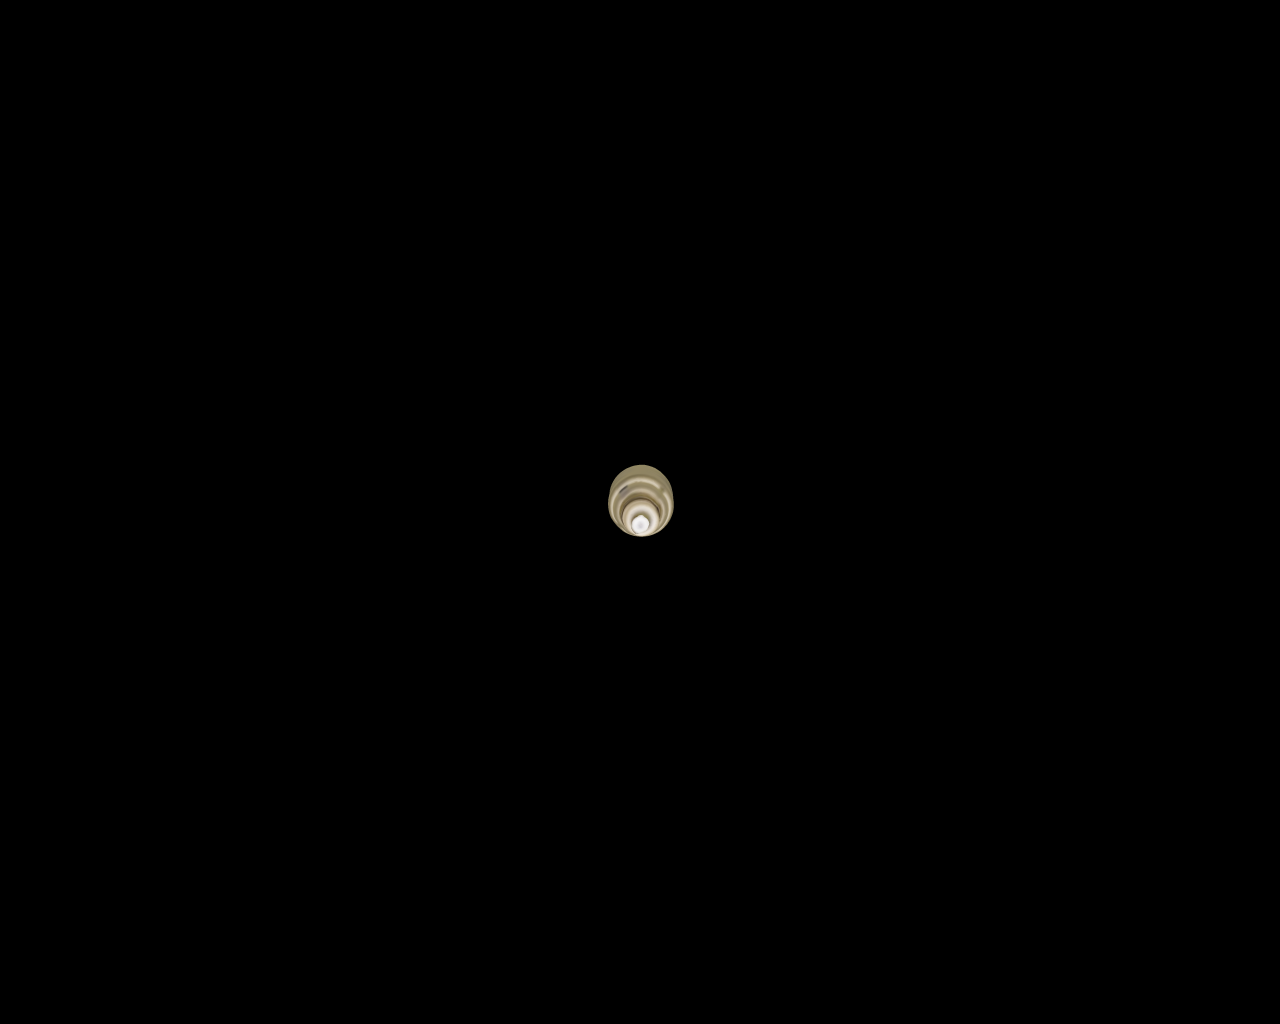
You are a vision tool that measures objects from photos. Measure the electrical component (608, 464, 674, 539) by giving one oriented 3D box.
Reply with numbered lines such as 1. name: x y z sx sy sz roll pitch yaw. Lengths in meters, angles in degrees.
1. electrical component: 0.001 -0.003 0.650 0.040 0.040 0.078 0 16 0
